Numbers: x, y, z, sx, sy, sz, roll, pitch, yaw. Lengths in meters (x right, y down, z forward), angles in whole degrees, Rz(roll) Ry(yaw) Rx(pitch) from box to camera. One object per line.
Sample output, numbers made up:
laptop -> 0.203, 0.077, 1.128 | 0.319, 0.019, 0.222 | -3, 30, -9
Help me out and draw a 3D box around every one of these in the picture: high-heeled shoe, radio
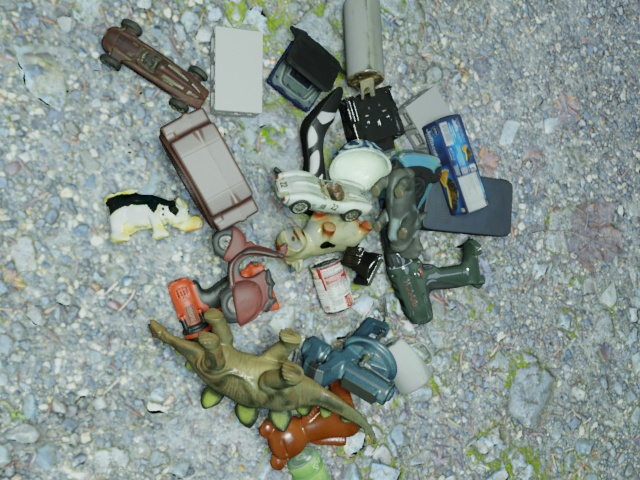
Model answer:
high-heeled shoe -> 0.014, -0.172, 1.077 | 0.145, 0.086, 0.248 | 37, 86, -20
radio -> 0.315, -0.079, 1.194 | 0.229, 0.073, 0.131 | 5, 91, -21

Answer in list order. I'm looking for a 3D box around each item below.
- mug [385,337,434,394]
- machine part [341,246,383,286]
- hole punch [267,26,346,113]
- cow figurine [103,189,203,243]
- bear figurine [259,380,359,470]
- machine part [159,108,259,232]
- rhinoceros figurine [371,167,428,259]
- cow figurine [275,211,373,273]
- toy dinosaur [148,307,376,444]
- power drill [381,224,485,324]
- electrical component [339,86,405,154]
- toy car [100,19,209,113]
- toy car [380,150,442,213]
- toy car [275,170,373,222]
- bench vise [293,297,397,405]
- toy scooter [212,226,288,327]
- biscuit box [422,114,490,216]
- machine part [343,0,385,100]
mug -> 0.189, 0.260, 1.164 | 0.109, 0.081, 0.107 | -35, 94, -8
machine part -> 0.089, 0.051, 1.105 | 0.084, 0.039, 0.138 | -55, 148, -3
hole punch -> -0.030, -0.329, 1.057 | 0.142, 0.092, 0.116 | 34, 50, -16
cow figurine -> -0.301, -0.048, 0.978 | 0.167, 0.068, 0.098 | -8, 90, -20
bear figurine -> -0.019, 0.372, 1.091 | 0.196, 0.132, 0.120 | -21, 98, 1
machine part -> -0.198, -0.117, 0.937 | 0.087, 0.201, 0.200 | -31, 103, -13
rhinoceros figurine -> 0.160, -0.047, 1.053 | 0.112, 0.073, 0.190 | -39, 125, -46
cow figurine -> -0.002, -0.003, 1.068 | 0.195, 0.127, 0.086 | -8, 52, -34
toy dinosaur -> -0.093, 0.252, 0.963 | 0.471, 0.105, 0.198 | 23, 128, -2
power drill -> 0.247, 0.057, 1.164 | 0.207, 0.086, 0.231 | -15, 101, -15
electrical component -> 0.109, -0.241, 1.118 | 0.115, 0.058, 0.134 | -22, 100, -16
toy car -> -0.296, -0.311, 0.972 | 0.202, 0.053, 0.089 | 32, 79, -17
toy car -> 0.177, -0.126, 1.121 | 0.109, 0.103, 0.161 | 5, 126, -15
toy car -> 0.008, -0.084, 1.006 | 0.201, 0.056, 0.073 | 8, 48, -33
bench vise -> 0.069, 0.224, 1.087 | 0.240, 0.224, 0.128 | -41, 139, -47
toy scooter -> -0.120, 0.062, 0.980 | 0.135, 0.075, 0.183 | -7, 91, -10
biscuit box -> 0.279, -0.153, 1.107 | 0.059, 0.063, 0.202 | -22, 95, -18
machine part -> 0.086, -0.395, 1.072 | 0.079, 0.079, 0.243 | 0, 79, -20
